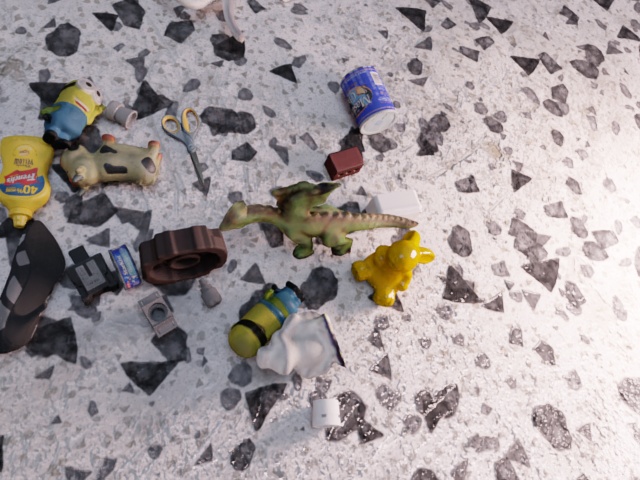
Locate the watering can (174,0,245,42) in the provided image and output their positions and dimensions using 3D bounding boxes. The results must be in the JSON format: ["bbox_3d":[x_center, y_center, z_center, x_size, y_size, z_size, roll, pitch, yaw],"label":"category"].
[{"bbox_3d":[-0.274,-0.655,1.324,0.348,0.228,0.102,39,-27,4],"label":"watering can"}]

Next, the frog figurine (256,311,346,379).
[{"bbox_3d":[-0.045,0.214,1.011,0.160,0.135,0.125,-19,26,-5],"label":"frog figurine"}]

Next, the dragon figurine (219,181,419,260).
[{"bbox_3d":[0.003,-0.053,1.044,0.410,0.124,0.239,-7,-17,3],"label":"dragon figurine"}]
